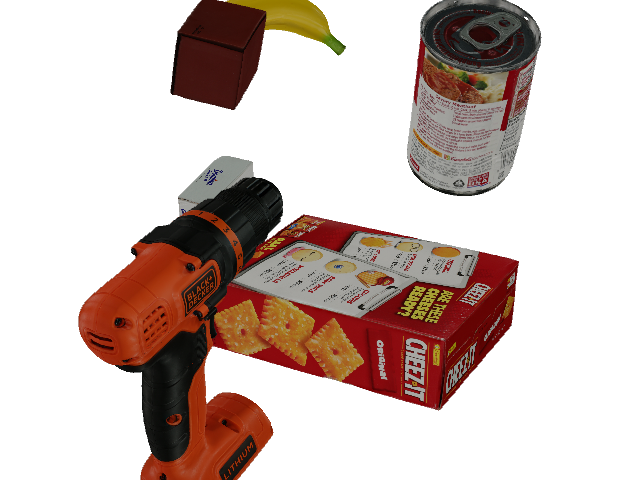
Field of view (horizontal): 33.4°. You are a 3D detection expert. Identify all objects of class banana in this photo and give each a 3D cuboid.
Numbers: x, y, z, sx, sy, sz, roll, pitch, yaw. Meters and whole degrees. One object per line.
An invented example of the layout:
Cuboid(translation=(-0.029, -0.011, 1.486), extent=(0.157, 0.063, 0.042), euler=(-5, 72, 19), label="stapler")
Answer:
Cuboid(translation=(-0.052, -0.213, 1.040), extent=(0.197, 0.070, 0.037), euler=(-13, -32, -47), label="banana")

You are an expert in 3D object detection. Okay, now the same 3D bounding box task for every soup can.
Cuboid(translation=(0.089, -0.084, 0.635), extent=(0.068, 0.068, 0.102), euler=(0, -41, -2), label="soup can")

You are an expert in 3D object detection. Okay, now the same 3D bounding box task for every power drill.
Cuboid(translation=(-0.076, 0.069, 0.700), extent=(0.057, 0.188, 0.184), euler=(13, 36, 29), label="power drill")

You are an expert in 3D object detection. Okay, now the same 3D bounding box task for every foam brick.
Cuboid(translation=(-0.077, -0.144, 0.814), extent=(0.053, 0.051, 0.078), euler=(14, 34, 4), label="foam brick")

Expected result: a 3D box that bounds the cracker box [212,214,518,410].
Cuboid(translation=(0.036, 0.054, 0.894), extent=(0.214, 0.072, 0.163), euler=(13, 27, 27), label="cracker box")

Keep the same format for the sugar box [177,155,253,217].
Cuboid(translation=(-0.107, 0.007, 1.134), extent=(0.048, 0.176, 0.093), euler=(14, 39, 21), label="sugar box")
